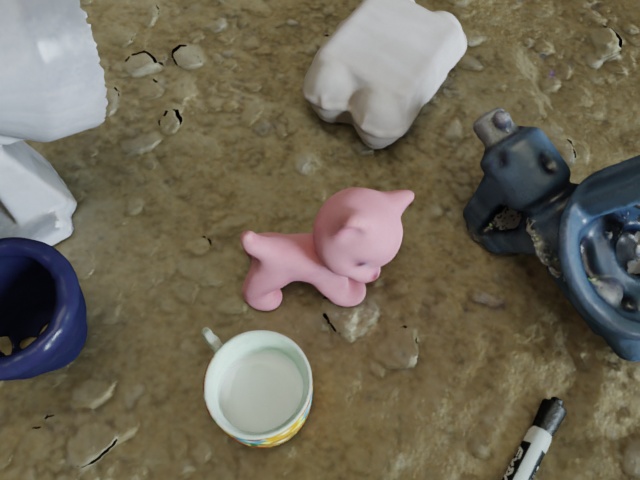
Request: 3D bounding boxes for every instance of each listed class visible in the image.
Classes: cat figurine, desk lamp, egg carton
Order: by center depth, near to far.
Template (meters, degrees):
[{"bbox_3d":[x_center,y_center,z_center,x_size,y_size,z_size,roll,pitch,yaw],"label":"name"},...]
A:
[{"bbox_3d":[-0.234,-0.069,0.376,0.203,0.213,0.117,-35,73,-17],"label":"desk lamp"},{"bbox_3d":[0.004,0.001,0.413,0.128,0.118,0.067,-4,66,-5],"label":"cat figurine"},{"bbox_3d":[0.058,-0.157,0.513,0.107,0.069,0.150,32,68,10],"label":"egg carton"}]

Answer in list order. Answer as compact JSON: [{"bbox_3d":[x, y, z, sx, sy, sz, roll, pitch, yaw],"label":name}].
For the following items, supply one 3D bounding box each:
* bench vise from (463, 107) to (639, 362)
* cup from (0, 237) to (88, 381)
[{"bbox_3d":[0.185,-0.019,0.378,0.207,0.220,0.122,31,68,10],"label":"bench vise"},{"bbox_3d":[-0.210,0.054,0.388,0.117,0.095,0.092,11,66,1],"label":"cup"}]
